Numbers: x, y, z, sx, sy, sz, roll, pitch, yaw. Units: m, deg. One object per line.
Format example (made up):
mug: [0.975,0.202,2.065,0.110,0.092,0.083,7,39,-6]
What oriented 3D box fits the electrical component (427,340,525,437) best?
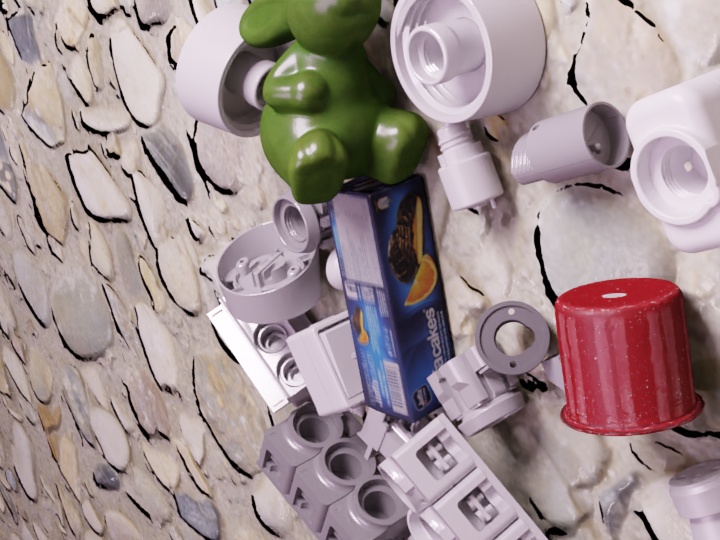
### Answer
electrical component: [0.094,0.095,0.852,0.057,0.058,0.078,61,145,13]

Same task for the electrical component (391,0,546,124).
electrical component: [0.067,-0.153,0.740,0.108,0.060,0.108,30,131,41]

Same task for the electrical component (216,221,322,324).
electrical component: [-0.083,0.004,1.004,0.099,0.099,0.064,24,133,45]

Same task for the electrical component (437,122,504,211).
electrical component: [0.076,-0.079,0.789,0.040,0.040,0.078,-15,97,55]

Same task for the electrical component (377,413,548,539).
electrical component: [0.086,0.198,0.872,0.150,0.062,0.089,50,168,9]

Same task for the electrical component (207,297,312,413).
electrical component: [-0.083,0.073,1.063,0.121,0.079,0.063,53,172,19]

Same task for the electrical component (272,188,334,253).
electrical component: [-0.040,-0.048,0.947,0.078,0.057,0.058,28,130,42]

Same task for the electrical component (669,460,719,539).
electrical component: [0.235,0.160,0.712,0.045,0.045,0.055,-23,91,56]

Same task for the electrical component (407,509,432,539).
electrical component: [0.076,0.217,0.948,0.045,0.055,0.045,30,131,41]

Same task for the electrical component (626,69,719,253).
electrical component: [0.197,-0.061,0.621,0.054,0.059,0.095,-17,95,55]

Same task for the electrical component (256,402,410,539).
electrical component: [-0.017,0.202,1.033,0.150,0.089,0.061,45,140,28]

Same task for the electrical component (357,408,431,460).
electrical component: [0.037,0.147,0.972,0.064,0.042,0.081,45,141,26]

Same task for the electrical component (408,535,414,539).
electrical component: [0.056,0.260,0.990,0.044,0.065,0.044,17,126,25]

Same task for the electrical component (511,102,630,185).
electrical component: [0.133,-0.080,0.710,0.081,0.043,0.043,-12,99,55]

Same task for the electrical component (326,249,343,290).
electrical component: [0.000,0.000,0.938,0.046,0.040,0.040,9,117,44]

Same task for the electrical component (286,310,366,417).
electrical component: [-0.013,0.089,0.986,0.061,0.062,0.096,-26,88,55]

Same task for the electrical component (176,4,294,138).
electrical component: [-0.095,-0.164,0.914,0.060,0.108,0.108,31,132,32]
